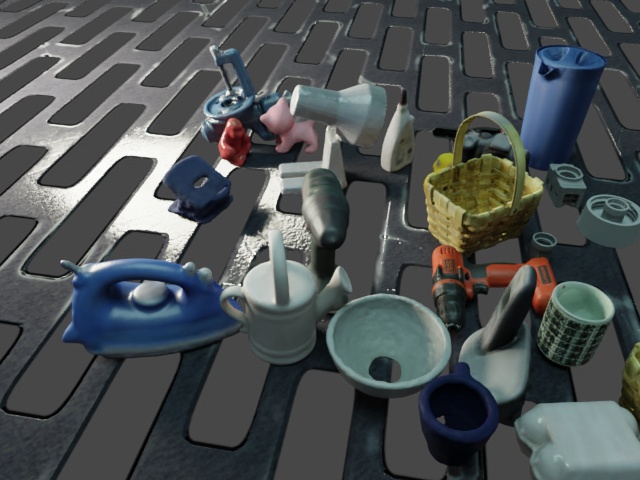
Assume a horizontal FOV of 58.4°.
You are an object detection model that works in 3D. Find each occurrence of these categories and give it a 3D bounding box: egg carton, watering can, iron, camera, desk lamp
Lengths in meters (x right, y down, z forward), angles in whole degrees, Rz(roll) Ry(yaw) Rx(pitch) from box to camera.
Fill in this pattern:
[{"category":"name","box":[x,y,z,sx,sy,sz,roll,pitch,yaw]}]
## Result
[{"category":"egg carton","box":[0.311,0.246,0.676,0.150,0.069,0.107,-2,39,-4]},{"category":"watering can","box":[-0.047,0.070,0.788,0.173,0.194,0.100,-17,42,-22]},{"category":"iron","box":[-0.232,0.078,0.814,0.258,0.141,0.118,-3,39,-5]},{"category":"camera","box":[0.338,-0.158,1.162,0.142,0.101,0.137,22,43,25]},{"category":"desk lamp","box":[0.020,-0.201,1.115,0.203,0.214,0.117,-4,39,-7]}]

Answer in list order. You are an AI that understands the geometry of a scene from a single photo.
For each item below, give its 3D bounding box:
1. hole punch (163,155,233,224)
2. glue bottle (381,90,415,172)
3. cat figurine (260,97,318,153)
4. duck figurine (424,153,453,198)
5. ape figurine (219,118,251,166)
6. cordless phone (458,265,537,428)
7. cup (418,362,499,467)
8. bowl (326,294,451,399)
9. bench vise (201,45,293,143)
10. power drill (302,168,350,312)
[{"category":"hole punch","box":[-0.226,-0.098,1.077,0.100,0.091,0.109,18,41,20]},{"category":"glue bottle","box":[0.167,-0.229,1.187,0.078,0.173,0.037,-28,47,-32]},{"category":"cat figurine","box":[-0.066,-0.255,1.258,0.128,0.118,0.067,-2,39,-4]},{"category":"duck figurine","box":[0.250,-0.133,1.140,0.077,0.086,0.105,20,42,22]},{"category":"ape figurine","box":[-0.183,-0.216,1.226,0.078,0.092,0.076,-29,47,-32]},{"category":"cordless phone","box":[0.230,0.132,0.725,0.094,0.185,0.148,10,39,12]},{"category":"cup","box":[0.161,0.215,0.690,0.091,0.095,0.118,10,39,11]},{"category":"bowl","box":[0.090,0.156,0.779,0.167,0.075,0.167,1,38,0]},{"category":"bench vise","box":[-0.168,-0.328,1.266,0.208,0.220,0.121,-21,44,-26]},{"category":"power drill","box":[0.008,0.003,0.862,0.075,0.208,0.229,-3,39,-5]}]
